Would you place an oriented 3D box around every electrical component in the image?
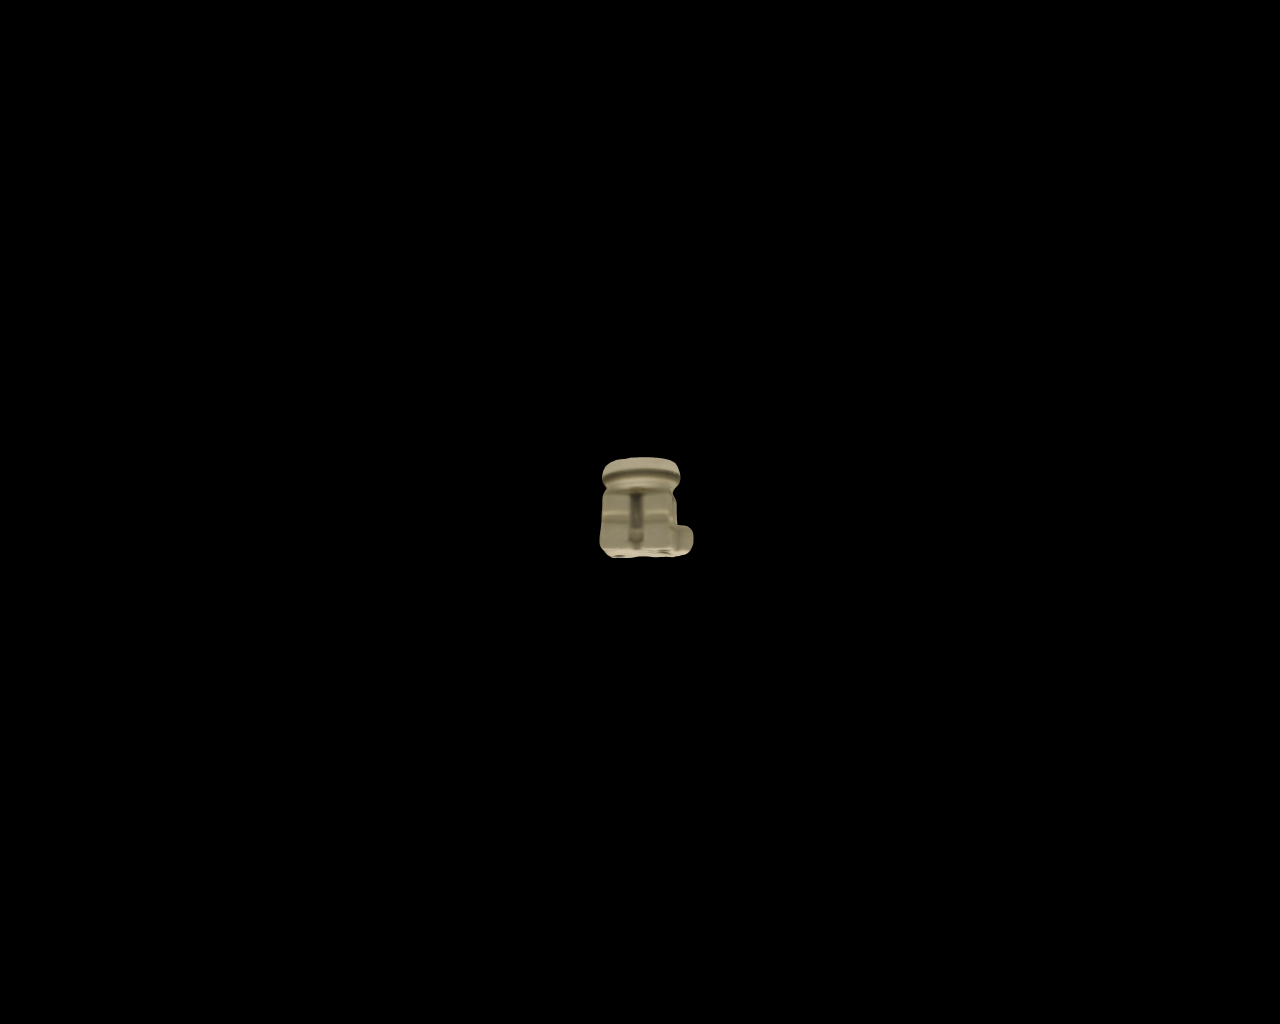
[{"bbox_3d":[0.001,-0.003,0.650,0.066,0.055,0.048,-1,-11,7],"label":"electrical component"}]
